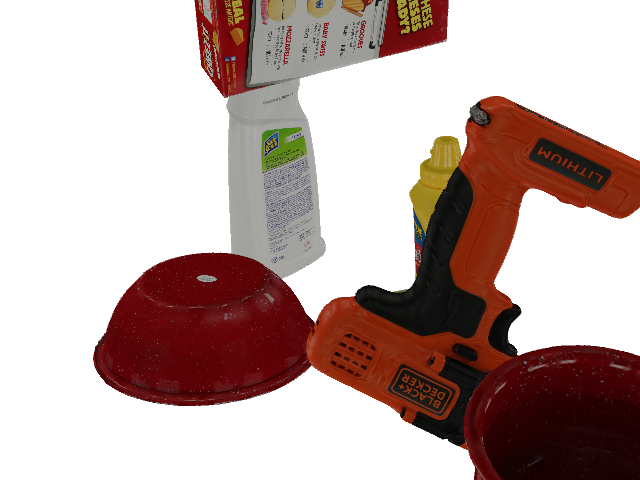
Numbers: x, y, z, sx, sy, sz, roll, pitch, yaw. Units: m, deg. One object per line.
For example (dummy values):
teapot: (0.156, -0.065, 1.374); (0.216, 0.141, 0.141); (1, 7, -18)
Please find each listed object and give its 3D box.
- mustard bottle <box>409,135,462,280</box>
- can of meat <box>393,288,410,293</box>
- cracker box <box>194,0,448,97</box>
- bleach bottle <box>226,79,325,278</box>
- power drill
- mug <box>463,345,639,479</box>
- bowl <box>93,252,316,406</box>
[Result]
mustard bottle: (0.101, 0.010, 0.852); (0.058, 0.192, 0.096); (-2, 25, 2)
can of meat: (0.093, 0.114, 1.315); (0.102, 0.084, 0.057); (-9, 29, -24)
cracker box: (0.000, -0.227, 0.890); (0.213, 0.164, 0.072); (-18, 42, -17)
bleach bottle: (-0.044, -0.083, 1.057); (0.102, 0.251, 0.068); (-29, 44, -36)
power drill: (0.108, 0.030, 0.588); (0.184, 0.188, 0.057); (25, 12, -5)
mug: (0.109, 0.100, 0.389); (0.117, 0.081, 0.093); (5, 36, 9)
bowl: (-0.080, 0.051, 0.746); (0.162, 0.055, 0.162); (-2, 23, 0)
